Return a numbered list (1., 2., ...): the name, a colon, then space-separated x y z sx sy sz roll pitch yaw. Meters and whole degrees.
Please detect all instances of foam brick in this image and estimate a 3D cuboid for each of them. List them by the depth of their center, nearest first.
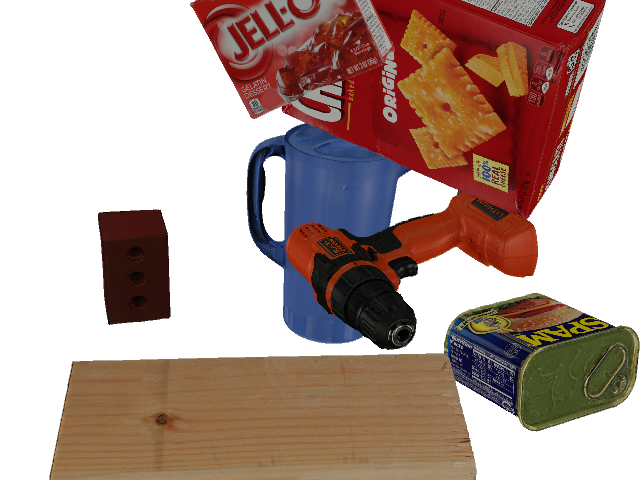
1. foam brick: -0.151 0.020 0.869 0.053 0.078 0.051 -5 27 -13

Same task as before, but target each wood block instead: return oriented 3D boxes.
1. wood block: -0.030 0.122 0.572 0.206 0.090 0.091 0 35 -3

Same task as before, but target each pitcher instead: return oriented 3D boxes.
1. pitcher: 0.007 -0.009 1.229 0.144 0.243 0.149 -18 33 -41

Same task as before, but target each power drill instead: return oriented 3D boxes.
1. power drill: 0.084 0.018 0.892 0.187 0.057 0.185 -14 30 -21

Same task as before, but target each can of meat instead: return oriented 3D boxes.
1. can of meat: 0.145 0.077 0.713 0.101 0.057 0.084 -10 20 -29

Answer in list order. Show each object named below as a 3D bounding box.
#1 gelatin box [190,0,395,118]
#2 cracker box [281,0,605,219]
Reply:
1. gelatin box: -0.015 -0.116 0.577 0.089 0.073 0.030 -18 19 28
2. cracker box: 0.076 -0.127 0.759 0.214 0.072 0.164 25 -36 18
